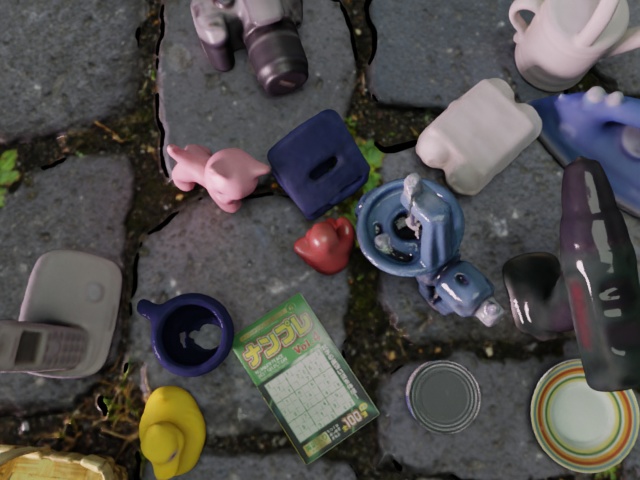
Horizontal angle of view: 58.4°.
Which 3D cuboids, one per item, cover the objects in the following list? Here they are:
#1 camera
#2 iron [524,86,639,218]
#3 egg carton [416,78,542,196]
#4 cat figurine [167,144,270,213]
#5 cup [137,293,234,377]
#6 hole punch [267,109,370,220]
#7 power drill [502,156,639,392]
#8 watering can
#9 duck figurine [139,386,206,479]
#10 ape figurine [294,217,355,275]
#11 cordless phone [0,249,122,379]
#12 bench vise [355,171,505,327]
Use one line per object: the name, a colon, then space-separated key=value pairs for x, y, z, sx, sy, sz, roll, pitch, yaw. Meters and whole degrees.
camera: x=-0.079 y=-0.258 z=0.729 sx=0.143 sy=0.101 sz=0.137 roll=-19 pitch=81 yaw=-3
iron: x=0.379 y=-0.124 z=0.689 sx=0.258 sy=0.141 sz=0.119 roll=31 pitch=81 yaw=5
egg carton: x=0.200 y=-0.132 z=0.726 sx=0.150 sy=0.069 sz=0.107 roll=-43 pitch=83 yaw=-7
cat figurine: x=-0.124 y=-0.084 z=0.690 sx=0.127 sy=0.118 sz=0.067 roll=24 pitch=81 yaw=4
cup: x=-0.152 y=0.105 z=0.669 sx=0.117 sy=0.095 sz=0.092 roll=27 pitch=81 yaw=4
hole punch: x=0.002 y=-0.091 z=0.706 sx=0.109 sy=0.091 sz=0.101 roll=-37 pitch=82 yaw=-6
power drill: x=0.273 y=0.045 z=0.626 sx=0.075 sy=0.208 sz=0.229 roll=-12 pitch=80 yaw=-2
watering can: x=0.322 y=-0.265 z=0.686 sx=0.173 sy=0.194 sz=0.101 roll=-7 pitch=80 yaw=-1
duck figurine: x=-0.176 y=0.222 z=0.654 sx=0.077 sy=0.086 sz=0.104 roll=-8 pitch=80 yaw=-2
ape figurine: x=0.006 y=0.002 z=0.690 sx=0.078 sy=0.092 sz=0.076 roll=-7 pitch=80 yaw=-1
cordless phone: x=-0.296 y=0.079 z=0.627 sx=0.094 sy=0.185 sz=0.148 roll=6 pitch=80 yaw=1
bench vise: x=0.133 y=-0.002 z=0.627 sx=0.207 sy=0.220 sz=0.121 roll=29 pitch=81 yaw=5
